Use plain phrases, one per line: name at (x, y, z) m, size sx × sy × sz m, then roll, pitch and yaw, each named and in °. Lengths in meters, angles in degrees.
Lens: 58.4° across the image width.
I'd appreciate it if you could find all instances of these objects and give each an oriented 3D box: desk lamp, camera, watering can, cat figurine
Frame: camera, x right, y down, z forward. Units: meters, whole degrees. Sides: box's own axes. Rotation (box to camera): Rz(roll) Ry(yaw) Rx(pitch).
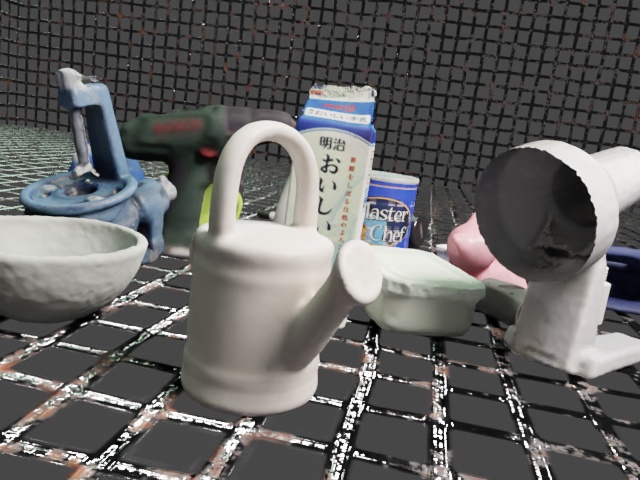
desk lamp at (0.240, 0.014, 0.545) m, size 0.204 × 0.213 × 0.117 m, roll -2°, pitch 14°, yaw -38°
camera at (0.110, -0.036, 1.003) m, size 0.136 × 0.101 × 0.144 m, roll 15°, pitch 13°, yaw 33°
watering can at (-0.034, 0.016, 0.405) m, size 0.172 × 0.194 × 0.101 m, roll 12°, pitch 12°, yaw 20°
cat figurine at (0.210, 0.023, 0.727) m, size 0.128 × 0.118 × 0.067 m, roll 4°, pitch 12°, yaw -18°

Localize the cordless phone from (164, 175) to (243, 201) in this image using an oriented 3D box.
cordless phone at (-0.209, -0.129, 1.039) m, size 0.148 × 0.185 × 0.094 m, roll 3°, pitch 12°, yaw -23°

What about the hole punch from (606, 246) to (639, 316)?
hole punch at (0.405, 0.048, 0.801) m, size 0.108 × 0.091 × 0.101 m, roll 10°, pitch 11°, yaw 11°

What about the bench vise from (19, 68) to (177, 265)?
bench vise at (-0.254, -0.077, 0.660) m, size 0.121 × 0.220 × 0.207 m, roll 9°, pitch 11°, yaw 8°

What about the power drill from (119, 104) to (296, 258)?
power drill at (-0.157, -0.082, 0.779) m, size 0.229 × 0.208 × 0.075 m, roll 7°, pitch 11°, yaw -3°

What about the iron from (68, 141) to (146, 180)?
iron at (-0.348, -0.098, 0.902) m, size 0.118 × 0.141 × 0.258 m, roll 7°, pitch 11°, yaw -1°

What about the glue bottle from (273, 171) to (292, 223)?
glue bottle at (-0.034, -0.063, 0.856) m, size 0.037 × 0.173 × 0.078 m, roll 14°, pitch 13°, yaw 29°

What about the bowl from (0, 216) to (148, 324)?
bowl at (-0.241, 0.029, 0.508) m, size 0.167 × 0.075 × 0.167 m, roll 7°, pitch 11°, yaw -1°
